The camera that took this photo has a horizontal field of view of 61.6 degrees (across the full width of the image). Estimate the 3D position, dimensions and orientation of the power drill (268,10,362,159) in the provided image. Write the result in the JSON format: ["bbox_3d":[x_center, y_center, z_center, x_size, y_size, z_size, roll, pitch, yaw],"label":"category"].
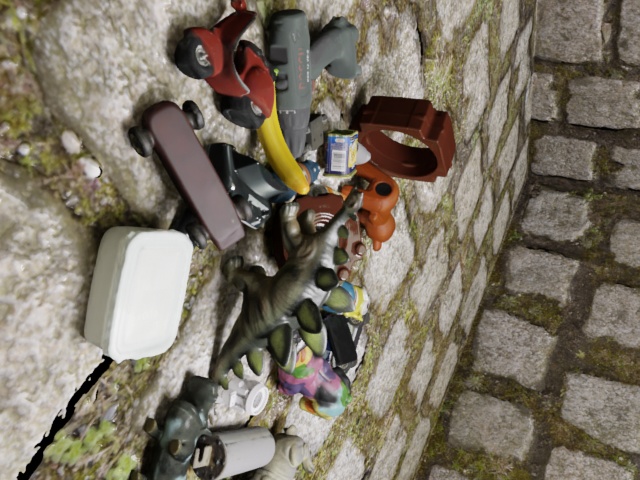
[{"bbox_3d":[-0.013,-0.276,0.908,0.207,0.086,0.231,-39,134,-38],"label":"power drill"}]

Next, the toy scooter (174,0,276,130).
[{"bbox_3d":[-0.111,-0.246,0.733,0.183,0.075,0.135,41,66,-56],"label":"toy scooter"}]

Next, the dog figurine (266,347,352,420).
[{"bbox_3d":[-0.020,0.249,1.053,0.108,0.192,0.219,-51,160,-28],"label":"dog figurine"}]

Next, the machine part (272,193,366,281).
[{"bbox_3d":[-0.002,-0.003,0.976,0.179,0.056,0.179,1,88,-24],"label":"machine part"}]

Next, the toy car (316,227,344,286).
[{"bbox_3d":[0.001,0.057,1.066,0.109,0.103,0.161,-26,124,-54],"label":"toy car"}]

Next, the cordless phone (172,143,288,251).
[{"bbox_3d":[-0.143,-0.037,0.795,0.184,0.089,0.146,-59,153,-5],"label":"cordless phone"}]

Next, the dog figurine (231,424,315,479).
[{"bbox_3d":[-0.115,0.461,1.066,0.190,0.121,0.172,18,62,-48],"label":"dog figurine"}]

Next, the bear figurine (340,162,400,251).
[{"bbox_3d":[0.119,-0.072,1.239,0.120,0.132,0.195,-59,167,-25],"label":"bear figurine"}]

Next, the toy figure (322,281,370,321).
[{"bbox_3d":[0.048,0.127,1.214,0.180,0.089,0.082,17,95,-54],"label":"toy figure"}]

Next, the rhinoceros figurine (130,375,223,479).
[{"bbox_3d":[-0.211,0.304,0.824,0.112,0.073,0.190,32,75,-60],"label":"rhinoceros figurine"}]

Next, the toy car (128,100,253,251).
[{"bbox_3d":[-0.161,-0.079,0.686,0.089,0.053,0.202,-38,117,-24],"label":"toy car"}]

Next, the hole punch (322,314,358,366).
[{"bbox_3d":[0.017,0.230,1.222,0.142,0.092,0.115,8,66,-60],"label":"hole punch"}]

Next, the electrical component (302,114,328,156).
[{"bbox_3d":[-0.013,-0.197,0.996,0.094,0.021,0.063,-46,142,-44],"label":"electrical component"}]

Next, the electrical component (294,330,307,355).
[{"bbox_3d":[-0.078,0.149,0.958,0.048,0.119,0.074,-41,142,-22],"label":"electrical component"}]

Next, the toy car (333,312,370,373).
[{"bbox_3d":[0.077,0.248,1.357,0.073,0.056,0.201,16,90,-69],"label":"toy car"}]

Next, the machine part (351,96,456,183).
[{"bbox_3d":[0.181,-0.216,1.155,0.087,0.201,0.201,-68,152,-18],"label":"machine part"}]

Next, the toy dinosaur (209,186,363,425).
[{"bbox_3d":[-0.071,0.105,0.853,0.105,0.199,0.471,7,131,-51],"label":"toy dinosaur"}]

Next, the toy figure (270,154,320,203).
[{"bbox_3d":[-0.050,-0.108,0.936,0.154,0.058,0.064,-37,141,-56],"label":"toy figure"}]

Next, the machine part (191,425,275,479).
[{"bbox_3d":[-0.153,0.381,0.968,0.243,0.079,0.079,28,79,-63],"label":"machine part"}]
